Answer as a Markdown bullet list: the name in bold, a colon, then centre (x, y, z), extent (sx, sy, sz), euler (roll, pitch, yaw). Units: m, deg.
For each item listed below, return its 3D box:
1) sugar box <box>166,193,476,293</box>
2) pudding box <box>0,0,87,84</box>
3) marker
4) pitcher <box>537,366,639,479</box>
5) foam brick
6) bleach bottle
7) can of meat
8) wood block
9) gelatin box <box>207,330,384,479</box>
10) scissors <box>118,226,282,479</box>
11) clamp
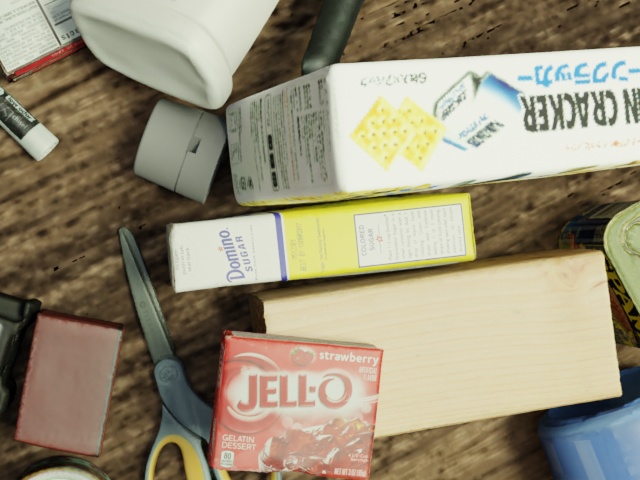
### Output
- **sugar box**: centre (-0.004, 0.000, 0.647), extent (0.176, 0.093, 0.048), euler (-4, 90, -9)
- **pudding box**: centre (-0.176, -0.165, 0.649), extent (0.090, 0.039, 0.113), euler (-28, 97, -10)
- **marker**: centre (-0.211, -0.097, 0.653), extent (0.121, 0.020, 0.020), euler (45, 84, -6)
- **pitcher**: centre (0.240, 0.201, 0.666), extent (0.149, 0.145, 0.243), euler (-23, 91, -29)
- **foam brick**: centre (-0.150, 0.085, 0.645), extent (0.051, 0.053, 0.078), euler (10, 87, -9)
- **bleach bottle**: centre (-0.037, -0.200, 0.633), extent (0.103, 0.068, 0.250), euler (24, 69, 21)
- **can of meat**: centre (0.206, 0.023, 0.683), extent (0.057, 0.084, 0.102), euler (-30, 94, -8)
- **wood block**: centre (0.066, 0.063, 0.659), extent (0.206, 0.090, 0.091), euler (-8, 91, -9)
- **gelatin box**: centre (-0.014, 0.090, 0.585), extent (0.089, 0.030, 0.073), euler (7, 90, -9)
- **scissors**: centre (-0.074, 0.090, 0.671), extent (0.096, 0.016, 0.202), euler (-3, 90, 1)
- **clamp**: centre (0.005, -0.178, 0.667), extent (0.120, 0.039, 0.171), euler (35, 70, 19)
